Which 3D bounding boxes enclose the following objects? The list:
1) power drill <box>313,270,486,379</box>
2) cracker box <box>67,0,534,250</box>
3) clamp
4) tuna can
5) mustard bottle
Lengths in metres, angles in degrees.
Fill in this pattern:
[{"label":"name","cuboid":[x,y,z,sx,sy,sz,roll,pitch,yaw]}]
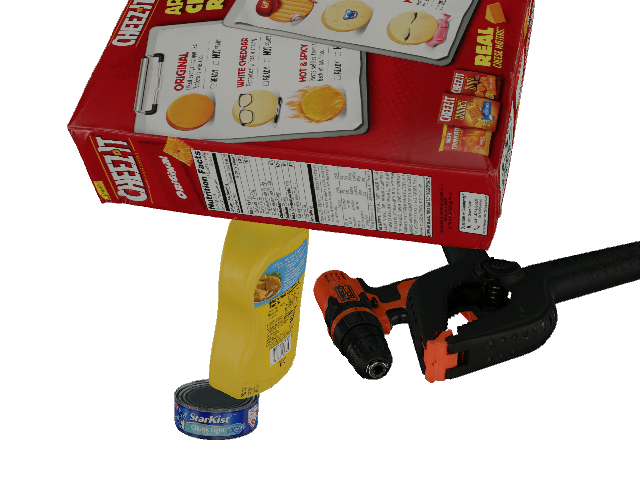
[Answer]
[{"label":"power drill","cuboid":[0.098,0.077,1.123,0.187,0.057,0.184,-7,28,-13]},{"label":"cracker box","cuboid":[-0.001,-0.086,0.571,0.214,0.164,0.072,7,-36,12]},{"label":"clamp","cuboid":[0.109,0.028,0.701,0.165,0.036,0.209,17,31,32]},{"label":"tuna can","cuboid":[-0.105,0.170,1.077,0.086,0.034,0.086,2,13,-1]},{"label":"mustard bottle","cuboid":[-0.047,0.030,0.877,0.058,0.192,0.096,23,33,24]}]
